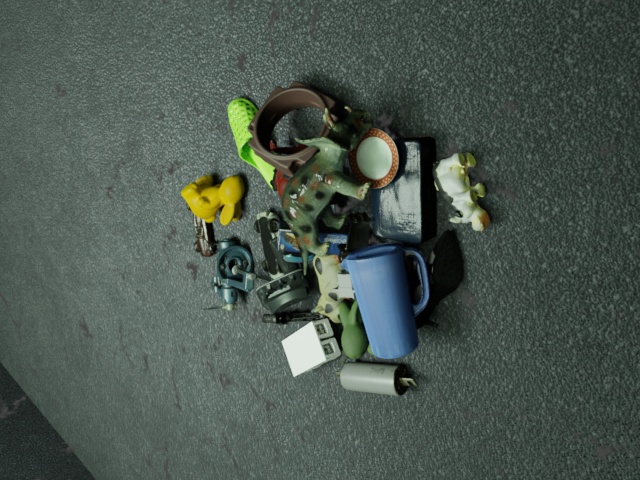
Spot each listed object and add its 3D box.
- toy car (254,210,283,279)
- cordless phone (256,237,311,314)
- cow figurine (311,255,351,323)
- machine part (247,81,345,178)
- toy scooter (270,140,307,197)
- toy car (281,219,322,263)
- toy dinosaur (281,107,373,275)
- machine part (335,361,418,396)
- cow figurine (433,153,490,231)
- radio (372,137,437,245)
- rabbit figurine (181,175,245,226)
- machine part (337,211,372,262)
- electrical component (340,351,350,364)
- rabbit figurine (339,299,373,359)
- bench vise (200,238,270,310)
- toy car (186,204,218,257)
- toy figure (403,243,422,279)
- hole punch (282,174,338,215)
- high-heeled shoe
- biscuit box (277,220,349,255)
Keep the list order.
[{"bbox_3d":[-0.133,0.014,1.508,0.074,0.056,0.201,-1,103,46],"label":"toy car"},{"bbox_3d":[-0.115,0.091,1.447,0.147,0.089,0.184,-24,100,-2],"label":"cordless phone"},{"bbox_3d":[0.031,0.124,1.395,0.127,0.085,0.194,-6,103,34],"label":"cow figurine"},{"bbox_3d":[-0.056,-0.259,1.269,0.201,0.087,0.201,34,87,25],"label":"machine part"},{"bbox_3d":[-0.081,-0.184,1.373,0.135,0.075,0.183,26,115,12],"label":"toy scooter"},{"bbox_3d":[-0.056,-0.028,1.400,0.103,0.109,0.161,-128,38,-60],"label":"toy car"},{"bbox_3d":[-0.012,-0.098,1.174,0.192,0.131,0.404,36,119,1],"label":"toy dinosaur"},{"bbox_3d":[0.139,0.356,1.391,0.243,0.079,0.079,-6,101,41],"label":"machine part"},{"bbox_3d":[0.291,-0.093,1.124,0.098,0.068,0.167,-17,91,46],"label":"cow figurine"},{"bbox_3d":[0.186,-0.111,1.201,0.131,0.073,0.229,8,108,38],"label":"radio"},{"bbox_3d":[-0.290,-0.121,1.553,0.173,0.122,0.162,-22,93,23],"label":"rabbit figurine"},{"bbox_3d":[0.086,-0.002,1.267,0.084,0.039,0.138,8,124,-2],"label":"machine part"},{"bbox_3d":[0.083,0.284,1.420,0.021,0.063,0.094,37,124,24],"label":"electrical component"},{"bbox_3d":[0.114,0.214,1.302,0.121,0.170,0.159,-24,90,40],"label":"rabbit figurine"},{"bbox_3d":[-0.250,0.112,1.578,0.241,0.129,0.223,10,92,56],"label":"bench vise"},{"bbox_3d":[-0.370,-0.043,1.680,0.089,0.053,0.202,6,110,40],"label":"toy car"},{"bbox_3d":[0.192,0.071,1.268,0.064,0.058,0.154,14,115,1],"label":"toy figure"},{"bbox_3d":[-0.016,-0.110,1.307,0.092,0.142,0.116,85,179,-61],"label":"hole punch"},{"bbox_3d":[0.247,0.091,1.242,0.145,0.086,0.248,-157,77,-65],"label":"high-heeled shoe"},{"bbox_3d":[-0.003,-0.004,1.318,0.203,0.063,0.059,4,113,-6],"label":"biscuit box"}]
